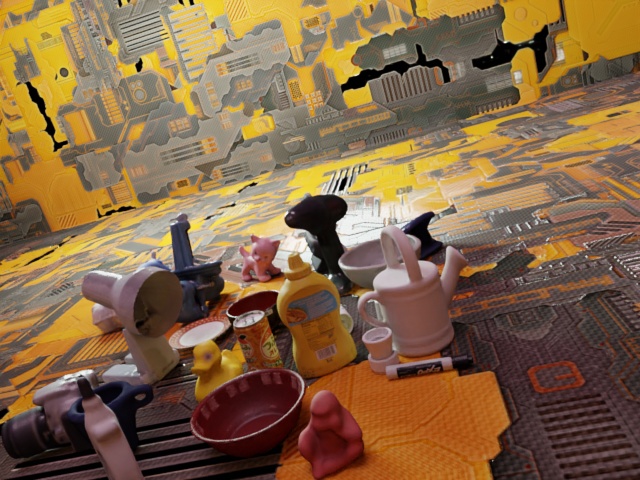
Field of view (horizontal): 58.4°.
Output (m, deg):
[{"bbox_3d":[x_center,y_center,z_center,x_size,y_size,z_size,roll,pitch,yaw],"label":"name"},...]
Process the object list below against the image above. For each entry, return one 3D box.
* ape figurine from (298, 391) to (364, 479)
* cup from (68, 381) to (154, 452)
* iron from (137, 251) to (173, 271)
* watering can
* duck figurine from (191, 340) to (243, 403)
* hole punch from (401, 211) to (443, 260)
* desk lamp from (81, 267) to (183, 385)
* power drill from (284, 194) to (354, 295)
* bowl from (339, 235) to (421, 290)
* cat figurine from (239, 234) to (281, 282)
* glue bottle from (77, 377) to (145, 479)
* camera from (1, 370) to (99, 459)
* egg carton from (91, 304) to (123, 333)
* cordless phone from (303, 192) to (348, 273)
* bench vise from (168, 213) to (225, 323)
[{"bbox_3d":[0.011,0.219,0.668,0.077,0.092,0.076,-7,19,31],"label":"ape figurine"},{"bbox_3d":[-0.286,0.261,0.824,0.118,0.095,0.091,-19,16,-5],"label":"cup"},{"bbox_3d":[-0.387,0.125,1.289,0.118,0.141,0.258,-15,16,7],"label":"iron"},{"bbox_3d":[0.138,0.065,0.865,0.173,0.194,0.100,-27,19,-31],"label":"watering can"},{"bbox_3d":[-0.172,0.201,0.922,0.077,0.086,0.105,-10,18,23],"label":"duck figurine"},{"bbox_3d":[0.193,-0.009,1.238,0.109,0.091,0.100,-29,20,-37],"label":"hole punch"},{"bbox_3d":[-0.331,0.150,1.023,0.202,0.214,0.118,-6,19,32],"label":"desk lamp"},{"bbox_3d":[0.011,0.004,1.168,0.075,0.209,0.230,-9,18,24],"label":"power drill"},{"bbox_3d":[0.125,0.053,1.132,0.167,0.075,0.167,-16,16,5],"label":"bowl"},{"bbox_3d":[-0.147,0.036,1.384,0.127,0.118,0.067,-2,22,41],"label":"cat figurine"},{"bbox_3d":[-0.262,0.245,0.709,0.037,0.173,0.077,-27,19,-31],"label":"glue bottle"},{"bbox_3d":[-0.421,0.274,0.905,0.137,0.101,0.143,-20,17,-12],"label":"camera"},{"bbox_3d":[-0.483,0.164,1.388,0.107,0.069,0.150,-16,16,4],"label":"egg carton"},{"bbox_3d":[0.001,-0.032,1.339,0.094,0.185,0.147,-19,16,-7],"label":"cordless phone"},{"bbox_3d":[-0.285,0.058,1.267,0.121,0.220,0.207,-17,16,0],"label":"bench vise"}]
